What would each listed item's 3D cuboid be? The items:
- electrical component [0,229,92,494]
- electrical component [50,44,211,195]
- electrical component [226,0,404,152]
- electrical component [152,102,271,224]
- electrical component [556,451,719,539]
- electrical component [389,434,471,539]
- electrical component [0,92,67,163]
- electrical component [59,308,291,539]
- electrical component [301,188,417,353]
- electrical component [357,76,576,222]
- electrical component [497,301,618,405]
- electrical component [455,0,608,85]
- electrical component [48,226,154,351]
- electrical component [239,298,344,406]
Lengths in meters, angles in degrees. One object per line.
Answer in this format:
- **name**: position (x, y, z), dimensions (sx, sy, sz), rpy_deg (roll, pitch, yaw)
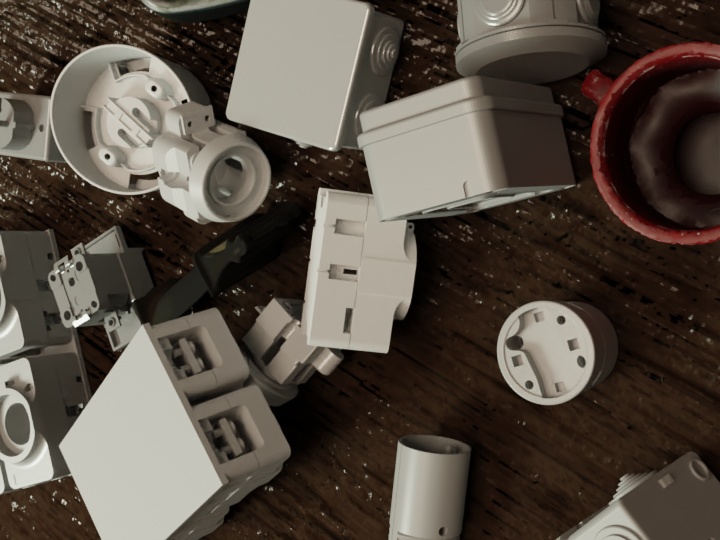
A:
- **electrical component**: position (-0.272, 0.073, 0.821), dimensions (0.105, 0.060, 0.186), rpy_deg (-20, 81, 31)
- **electrical component**: position (-0.152, -0.101, 0.734), dimensions (0.099, 0.064, 0.099), rpy_deg (2, 95, 20)
- **electrical component**: position (-0.027, -0.125, 0.667), dimensions (0.100, 0.048, 0.099), rpy_deg (20, 102, 30)
- **electrical component**: position (-0.094, -0.064, 0.693), dimensions (0.057, 0.058, 0.078), rpy_deg (27, 133, 46)
- **electrical component**: position (0.159, 0.145, 0.532), dimensions (0.099, 0.100, 0.048), rpy_deg (54, 129, 19)
- **electrical component**: position (0.040, 0.142, 0.638), dimensions (0.043, 0.043, 0.081), rpy_deg (9, 96, 32)
- **electrical component**: position (-0.252, -0.107, 0.792), dimensions (0.066, 0.077, 0.047), rpy_deg (10, 97, 31)
- **electrical component**: position (-0.123, 0.115, 0.699), dimensions (0.105, 0.060, 0.186), rpy_deg (60, 139, 16)
- **electrical component**: position (0.000, 0.000, 0.639), dimensions (0.056, 0.050, 0.089), rpy_deg (7, 96, -10)
- **electrical component**: position (0.059, -0.064, 0.578), dimensions (0.078, 0.113, 0.057), rpy_deg (-14, 88, 32)
- **electrical component**: position (0.110, 0.043, 0.588), dimensions (0.055, 0.047, 0.055), rpy_deg (1, 92, 32)
- **electrical component**: position (0.090, -0.132, 0.577), dimensions (0.080, 0.080, 0.051), rpy_deg (-8, 82, 32)
- **electrical component**: position (-0.182, 0.014, 0.761), dimensions (0.042, 0.064, 0.081), rpy_deg (-30, 77, 30)
- **electrical component**: position (-0.049, 0.053, 0.690), dimensions (0.066, 0.048, 0.055), rpy_deg (46, 107, 22)
